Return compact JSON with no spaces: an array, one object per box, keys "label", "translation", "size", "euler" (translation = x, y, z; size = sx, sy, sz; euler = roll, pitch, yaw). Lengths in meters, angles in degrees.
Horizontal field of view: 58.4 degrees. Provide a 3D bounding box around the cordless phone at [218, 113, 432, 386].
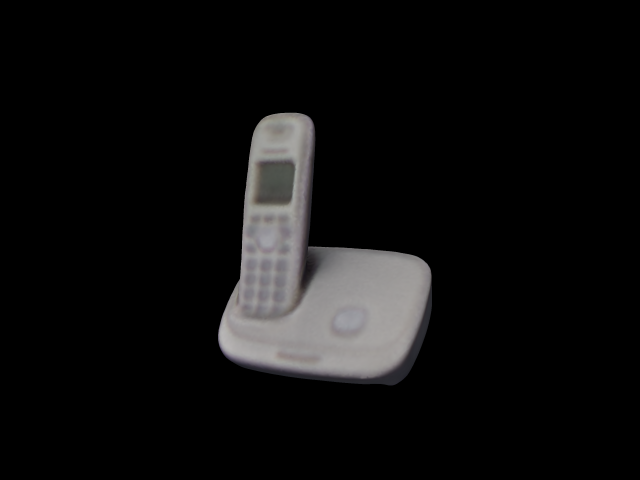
[{"label":"cordless phone","translation":[0.004,0.001,0.400],"size":[0.147,0.185,0.094],"euler":[2,5,24]}]
